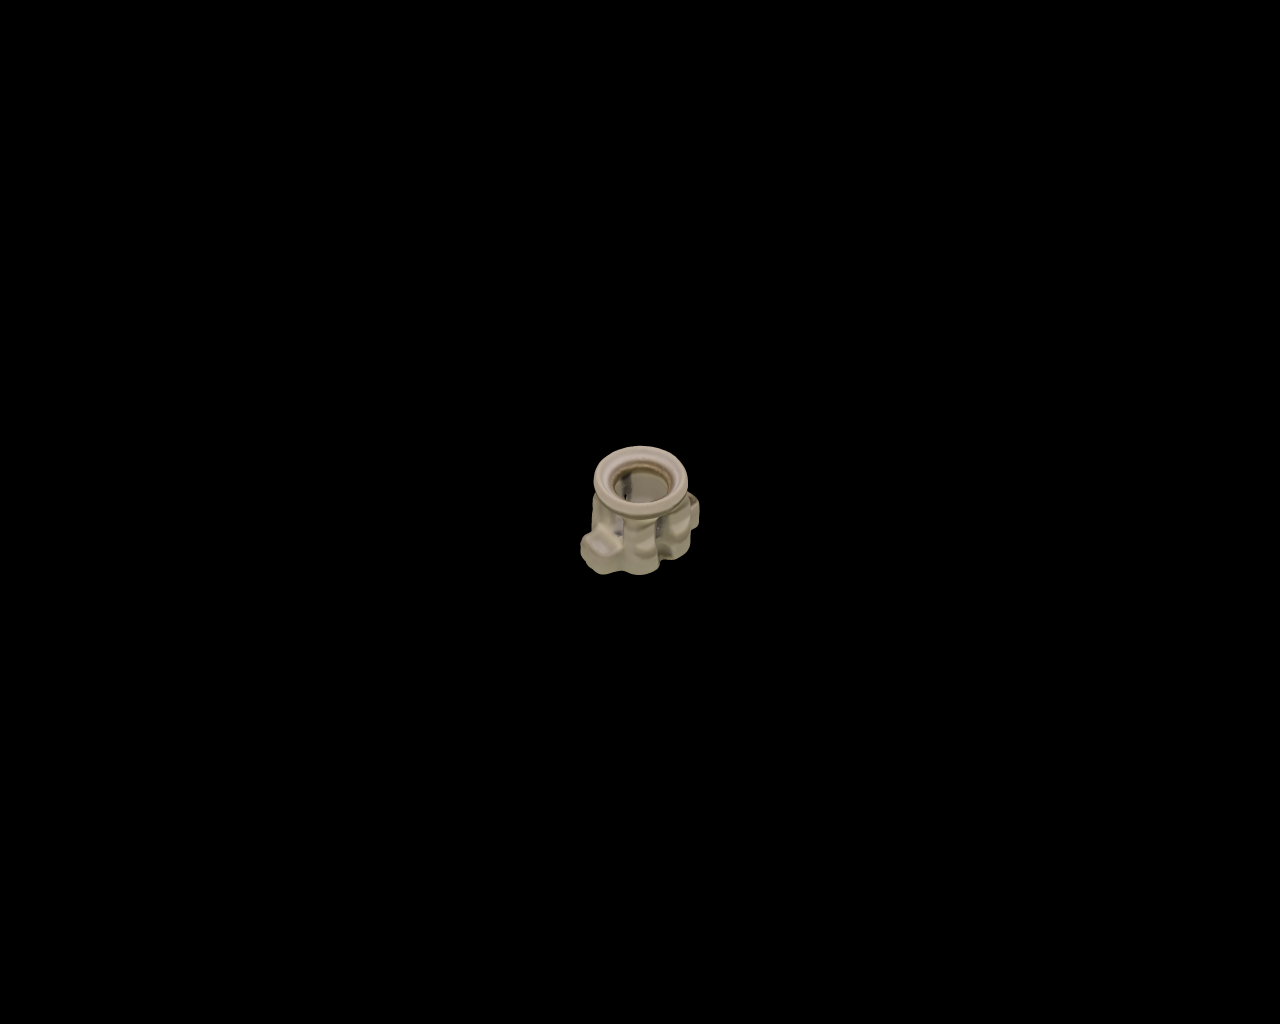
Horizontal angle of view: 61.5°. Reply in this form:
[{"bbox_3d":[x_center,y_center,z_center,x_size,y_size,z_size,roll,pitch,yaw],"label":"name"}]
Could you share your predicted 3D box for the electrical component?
[{"bbox_3d":[0.001,-0.003,0.650,0.078,0.056,0.058,-27,50,-25],"label":"electrical component"}]
